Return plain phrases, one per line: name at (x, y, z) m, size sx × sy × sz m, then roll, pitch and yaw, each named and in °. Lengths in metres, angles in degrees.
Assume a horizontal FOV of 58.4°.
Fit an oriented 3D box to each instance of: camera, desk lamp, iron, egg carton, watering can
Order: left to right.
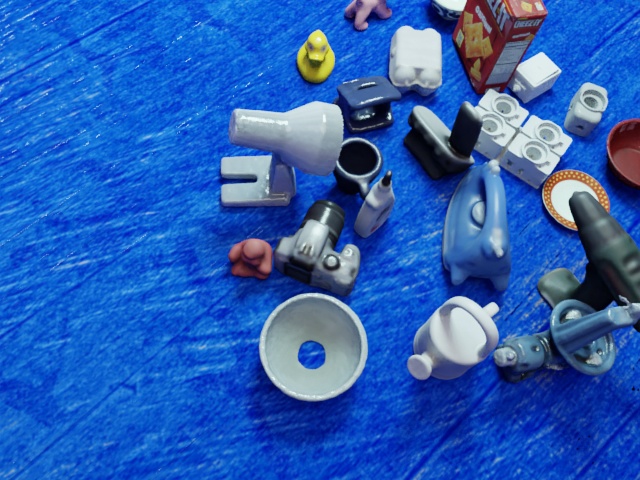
desk lamp at (-0.071, -0.143, 0.959) m, size 0.203 × 0.213 × 0.118 m, roll -3°, pitch 66°, yaw -6°
camera at (0.009, 0.003, 0.963) m, size 0.143 × 0.101 × 0.137 m, roll 21°, pitch 66°, yaw 5°
egg carton at (0.194, -0.366, 1.163) m, size 0.107 × 0.069 × 0.150 m, roll 5°, pitch 65°, yaw -3°
watering can at (0.206, 0.149, 0.863) m, size 0.101 × 0.194 × 0.173 m, roll 30°, pitch 67°, yaw 9°
iron at (0.286, -0.050, 0.989) m, size 0.118 × 0.141 × 0.258 m, roll 7°, pitch 65°, yaw -2°

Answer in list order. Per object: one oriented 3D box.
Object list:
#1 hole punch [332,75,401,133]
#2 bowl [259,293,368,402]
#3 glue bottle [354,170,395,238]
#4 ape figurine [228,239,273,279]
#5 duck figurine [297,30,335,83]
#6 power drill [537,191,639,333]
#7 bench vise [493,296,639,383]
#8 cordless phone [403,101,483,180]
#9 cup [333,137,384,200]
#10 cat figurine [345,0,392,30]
hole punch at (0.089, -0.274, 1.100) m, size 0.109 × 0.091 × 0.101 m, roll -16°, pitch 68°, yaw -12°
bowl at (-0.012, 0.174, 0.898) m, size 0.167 × 0.075 × 0.167 m, roll 2°, pitch 66°, yaw -4°
glue bottle at (0.100, -0.068, 0.963) m, size 0.037 × 0.173 × 0.078 m, roll 39°, pitch 68°, yaw 13°
ape figurine at (-0.110, 0.026, 0.946) m, size 0.076 × 0.092 × 0.077 m, roll -40°, pitch 75°, yaw -20°
duck figurine at (-0.006, -0.380, 1.142) m, size 0.077 × 0.086 × 0.104 m, roll 5°, pitch 65°, yaw -2°
power drill at (0.438, 0.055, 0.919) m, size 0.076 × 0.208 × 0.229 m, roll -28°, pitch 71°, yaw -16°
bench vise at (0.377, 0.160, 0.860) m, size 0.208 × 0.220 × 0.121 m, roll -29°, pitch 71°, yaw -16°
cordless phone at (0.231, -0.209, 1.032) m, size 0.094 × 0.185 × 0.147 m, roll -33°, pitch 72°, yaw -18°
cup at (0.065, -0.111, 1.022) m, size 0.092 × 0.095 × 0.117 m, roll -10°, pitch 67°, yaw -9°
cat figurine at (0.119, -0.522, 1.200) m, size 0.128 × 0.118 × 0.067 m, roll -34°, pitch 73°, yaw -18°
